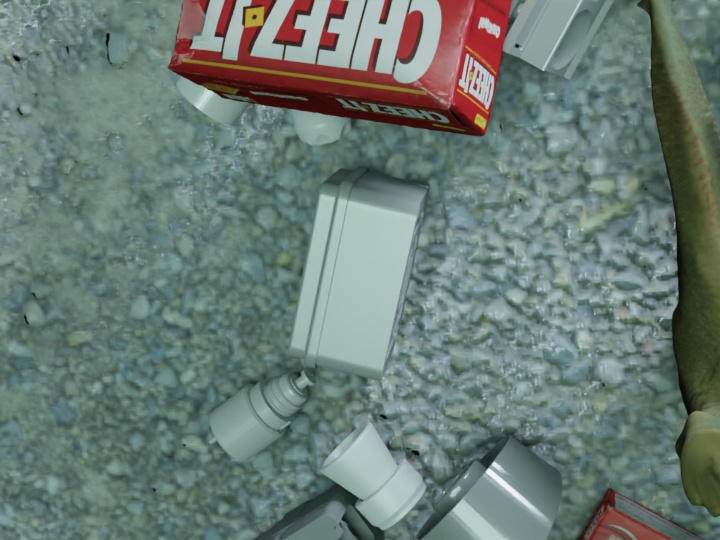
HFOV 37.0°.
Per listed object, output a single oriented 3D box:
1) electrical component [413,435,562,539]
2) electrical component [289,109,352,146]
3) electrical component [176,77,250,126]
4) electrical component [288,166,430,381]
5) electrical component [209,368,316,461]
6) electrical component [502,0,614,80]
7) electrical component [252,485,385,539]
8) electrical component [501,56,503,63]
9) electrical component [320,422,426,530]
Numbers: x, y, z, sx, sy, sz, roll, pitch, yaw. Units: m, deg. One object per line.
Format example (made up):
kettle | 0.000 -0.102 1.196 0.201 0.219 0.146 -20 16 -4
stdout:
electrical component | 0.080 0.151 0.651 0.064 0.099 0.099 42 108 7
electrical component | -0.028 -0.107 0.641 0.035 0.035 0.061 -11 118 14
electrical component | -0.069 -0.132 0.645 0.043 0.043 0.081 40 107 1
electrical component | 0.000 0.000 0.643 0.057 0.078 0.113 13 105 6
electrical component | -0.061 0.090 0.696 0.078 0.040 0.040 -38 93 17
electrical component | 0.112 -0.174 0.582 0.063 0.079 0.121 35 109 23
electrical component | -0.034 0.187 0.705 0.089 0.055 0.050 -35 94 17
electrical component | 0.027 -0.121 0.625 0.083 0.047 0.075 42 108 0
electrical component | 0.009 0.132 0.689 0.045 0.045 0.055 -43 92 17
